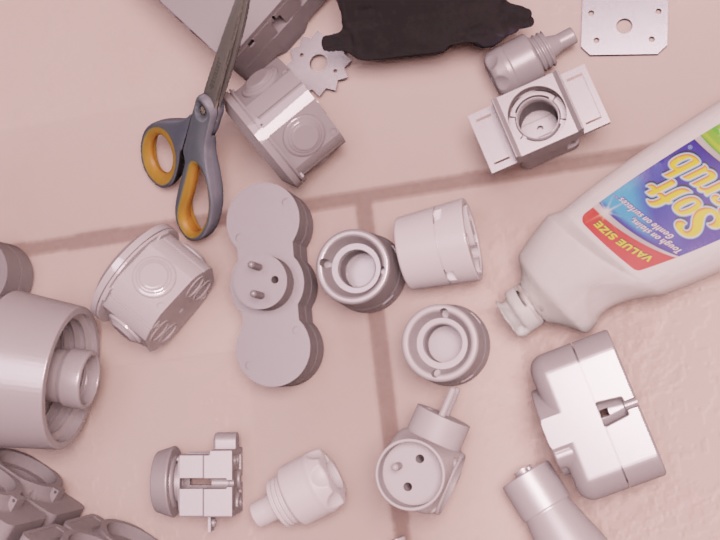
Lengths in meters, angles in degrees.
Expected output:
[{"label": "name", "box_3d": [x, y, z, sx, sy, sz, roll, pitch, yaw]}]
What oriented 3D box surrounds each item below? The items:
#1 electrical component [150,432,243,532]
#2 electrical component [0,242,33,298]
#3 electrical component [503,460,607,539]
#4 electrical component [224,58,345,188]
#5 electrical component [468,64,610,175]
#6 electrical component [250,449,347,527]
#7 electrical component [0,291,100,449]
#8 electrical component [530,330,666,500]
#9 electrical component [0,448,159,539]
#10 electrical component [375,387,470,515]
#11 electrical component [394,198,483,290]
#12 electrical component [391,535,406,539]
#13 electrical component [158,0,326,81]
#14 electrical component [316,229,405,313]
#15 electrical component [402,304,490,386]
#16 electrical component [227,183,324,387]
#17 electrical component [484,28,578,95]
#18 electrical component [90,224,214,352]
[{"label": "electrical component", "box_3d": [-0.111, 0.144, 0.735, 0.055, 0.048, 0.066, -1, 84, 5]}, {"label": "electrical component", "box_3d": [-0.276, 0.045, 0.767, 0.052, 0.074, 0.138, -1, 84, 13]}, {"label": "electrical component", "box_3d": [0.121, 0.155, 0.685, 0.044, 0.044, 0.065, -34, 74, 7]}, {"label": "electrical component", "box_3d": [-0.052, -0.100, 0.730, 0.051, 0.080, 0.080, -39, 78, 0]}, {"label": "electrical component", "box_3d": [0.117, -0.095, 0.699, 0.081, 0.064, 0.042, -23, 81, 10]}, {"label": "electrical component", "box_3d": [-0.044, 0.151, 0.720, 0.062, 0.043, 0.043, -29, 79, 10]}, {"label": "electrical component", "box_3d": [-0.214, 0.071, 0.736, 0.060, 0.108, 0.108, 7, 86, 7]}, {"label": "electrical component", "box_3d": [0.146, 0.093, 0.678, 0.059, 0.054, 0.095, -22, 80, 9]}, {"label": "electrical component", "box_3d": [-0.215, 0.186, 0.722, 0.186, 0.105, 0.060, 29, 91, 14]}, {"label": "electrical component", "box_3d": [0.046, 0.111, 0.687, 0.044, 0.077, 0.079, 23, 90, 14]}, {"label": "electrical component", "box_3d": [0.052, -0.016, 0.711, 0.047, 0.055, 0.055, -12, 82, 15]}, {"label": "electrical component", "box_3d": [0.037, 0.212, 0.697, 0.040, 0.040, 0.078, -22, 80, 10]}, {"label": "electrical component", "box_3d": [-0.106, -0.217, 0.762, 0.150, 0.062, 0.089, 44, 94, 13]}, {"label": "electrical component", "box_3d": [0.000, 0.000, 0.724, 0.055, 0.047, 0.055, -1, 84, 12]}, {"label": "electrical component", "box_3d": [0.056, 0.049, 0.706, 0.055, 0.047, 0.055, -1, 84, 12]}, {"label": "electrical component", "box_3d": [-0.062, 0.009, 0.723, 0.052, 0.074, 0.138, -7, 83, 12]}, {"label": "electrical component", "box_3d": [0.116, -0.143, 0.719, 0.061, 0.035, 0.035, -27, 79, 7]}, {"label": "electrical component", "box_3d": [-0.142, 0.012, 0.738, 0.051, 0.080, 0.080, 38, 93, 8]}]
